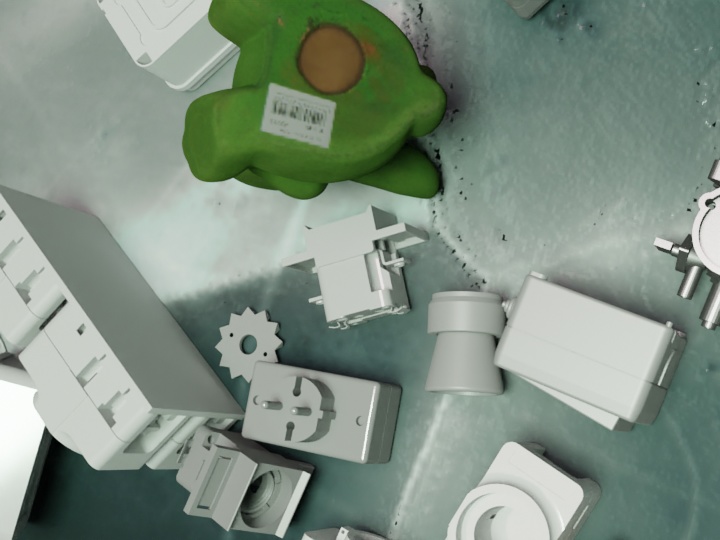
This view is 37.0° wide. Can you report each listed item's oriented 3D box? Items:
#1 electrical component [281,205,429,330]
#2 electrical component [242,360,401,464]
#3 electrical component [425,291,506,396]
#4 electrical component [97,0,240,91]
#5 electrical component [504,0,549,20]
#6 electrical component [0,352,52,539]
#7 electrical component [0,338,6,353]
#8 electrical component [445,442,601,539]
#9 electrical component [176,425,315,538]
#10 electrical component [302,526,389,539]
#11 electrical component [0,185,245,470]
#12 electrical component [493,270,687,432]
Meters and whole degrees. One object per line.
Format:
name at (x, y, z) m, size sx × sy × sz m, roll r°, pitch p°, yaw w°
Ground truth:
electrical component at (0.000, 0.000, 0.645) m, size 0.081 × 0.042 × 0.063 m, roll -16°, pitch 78°, yaw 21°
electrical component at (-0.030, 0.081, 0.625) m, size 0.083 × 0.076 × 0.047 m, roll 8°, pitch 84°, yaw 25°
electrical component at (0.060, 0.042, 0.609) m, size 0.045 × 0.045 × 0.055 m, roll -1°, pitch 80°, yaw 23°
electrical component at (-0.107, -0.184, 0.715) m, size 0.113 × 0.057 × 0.078 m, roll -39°, pitch 68°, yaw 13°
electrical component at (0.107, -0.203, 0.623) m, size 0.096 × 0.061 × 0.061 m, roll -42°, pitch 67°, yaw 12°
electrical component at (-0.235, 0.114, 0.699) m, size 0.057 × 0.078 × 0.113 m, roll 16°, pitch 87°, yaw -8°
electrical component at (-0.285, 0.086, 0.753) m, size 0.077 × 0.044 × 0.079 m, roll -34°, pitch 69°, yaw 15°
electrical component at (0.082, 0.141, 0.576) m, size 0.050 × 0.056 × 0.089 m, roll 33°, pitch 95°, yaw 25°
electrical component at (-0.072, 0.124, 0.638) m, size 0.064 × 0.081 × 0.042 m, roll 23°, pitch 90°, yaw 44°
electrical component at (0.006, 0.184, 0.605) m, size 0.089 × 0.050 × 0.055 m, roll 24°, pitch 91°, yaw 25°
electrical component at (-0.170, 0.040, 0.677) m, size 0.060 × 0.105 × 0.186 m, roll -45°, pitch 67°, yaw 10°
electrical component at (0.116, 0.044, 0.575) m, size 0.096 × 0.062 × 0.061 m, roll 22°, pitch 90°, yaw 25°
